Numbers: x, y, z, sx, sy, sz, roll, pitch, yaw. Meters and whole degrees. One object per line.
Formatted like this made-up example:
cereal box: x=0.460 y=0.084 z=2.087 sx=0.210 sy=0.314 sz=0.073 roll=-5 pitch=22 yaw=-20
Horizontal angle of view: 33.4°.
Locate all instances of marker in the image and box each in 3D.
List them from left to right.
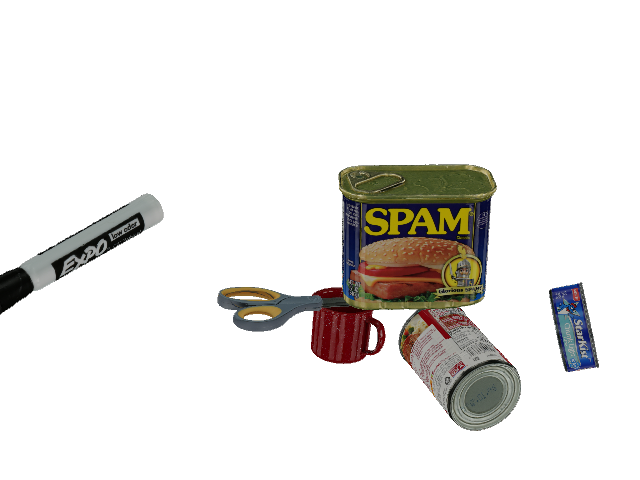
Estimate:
marker: x=-0.138 y=0.007 z=0.595 sx=0.020 sy=0.020 sz=0.120 roll=0 pitch=26 yaw=47

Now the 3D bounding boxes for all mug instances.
mug: x=0.040 y=0.124 z=1.499 sx=0.117 sy=0.081 sz=0.093 roll=17 pitch=23 yaw=29

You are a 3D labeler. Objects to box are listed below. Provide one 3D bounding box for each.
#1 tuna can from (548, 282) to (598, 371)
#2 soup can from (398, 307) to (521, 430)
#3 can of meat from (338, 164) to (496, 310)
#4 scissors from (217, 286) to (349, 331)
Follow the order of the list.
tuna can: x=0.251 y=0.086 z=1.059 sx=0.034 sy=0.086 sz=0.086 roll=-12 pitch=-3 yaw=13
soup can: x=0.117 y=0.105 z=0.904 sx=0.068 sy=0.068 sz=0.102 roll=0 pitch=25 yaw=-21
can of meat: x=0.063 y=-0.002 z=0.712 sx=0.102 sy=0.084 sz=0.057 roll=0 pitch=24 yaw=-1
scissors: x=-0.015 y=0.078 z=1.192 sx=0.201 sy=0.016 sz=0.096 roll=5 pitch=24 yaw=-3
